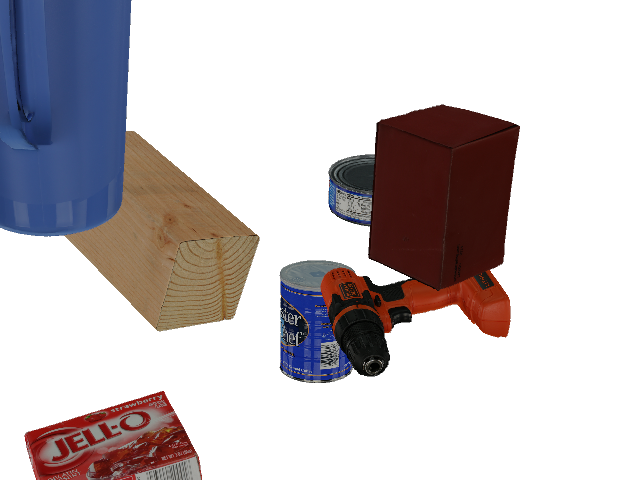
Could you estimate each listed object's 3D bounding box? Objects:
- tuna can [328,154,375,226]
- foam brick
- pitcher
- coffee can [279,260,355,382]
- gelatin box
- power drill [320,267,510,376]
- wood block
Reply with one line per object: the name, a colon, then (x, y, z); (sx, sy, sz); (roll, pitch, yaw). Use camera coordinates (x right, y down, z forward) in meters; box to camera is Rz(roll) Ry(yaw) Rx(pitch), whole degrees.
tuna can: (0.049, -0.043, 0.923); (0.086, 0.034, 0.086); (1, 26, -1)
foam brick: (0.061, -0.023, 0.540); (0.052, 0.078, 0.051); (-19, 33, -39)
pitcher: (-0.200, -0.125, 0.763); (0.148, 0.243, 0.145); (-21, 36, -40)
coffee can: (-0.005, 0.109, 1.459); (0.103, 0.140, 0.103); (1, 19, 0)
gelatin box: (-0.122, 0.128, 0.625); (0.089, 0.030, 0.073); (-14, 27, -18)
power drill: (0.102, 0.077, 1.137); (0.187, 0.057, 0.184); (-5, 28, -9)
wood block: (-0.160, -0.016, 0.979); (0.090, 0.091, 0.206); (-6, 34, -44)
